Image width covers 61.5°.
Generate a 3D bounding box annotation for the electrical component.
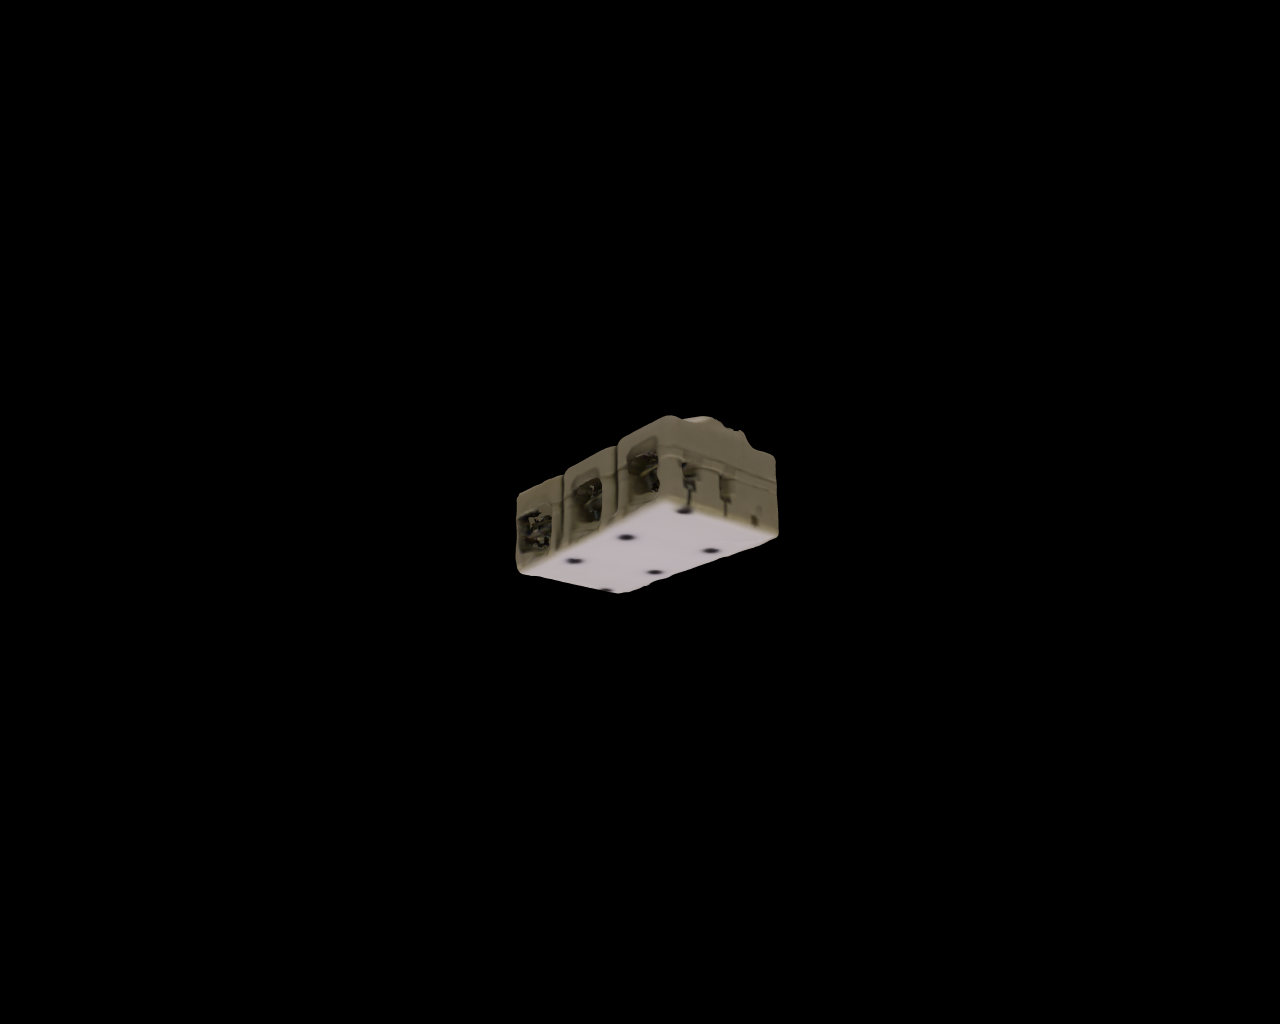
[{"bbox_3d":[0.001,-0.003,0.650,0.089,0.062,0.150,17,-27,-37],"label":"electrical component"}]
